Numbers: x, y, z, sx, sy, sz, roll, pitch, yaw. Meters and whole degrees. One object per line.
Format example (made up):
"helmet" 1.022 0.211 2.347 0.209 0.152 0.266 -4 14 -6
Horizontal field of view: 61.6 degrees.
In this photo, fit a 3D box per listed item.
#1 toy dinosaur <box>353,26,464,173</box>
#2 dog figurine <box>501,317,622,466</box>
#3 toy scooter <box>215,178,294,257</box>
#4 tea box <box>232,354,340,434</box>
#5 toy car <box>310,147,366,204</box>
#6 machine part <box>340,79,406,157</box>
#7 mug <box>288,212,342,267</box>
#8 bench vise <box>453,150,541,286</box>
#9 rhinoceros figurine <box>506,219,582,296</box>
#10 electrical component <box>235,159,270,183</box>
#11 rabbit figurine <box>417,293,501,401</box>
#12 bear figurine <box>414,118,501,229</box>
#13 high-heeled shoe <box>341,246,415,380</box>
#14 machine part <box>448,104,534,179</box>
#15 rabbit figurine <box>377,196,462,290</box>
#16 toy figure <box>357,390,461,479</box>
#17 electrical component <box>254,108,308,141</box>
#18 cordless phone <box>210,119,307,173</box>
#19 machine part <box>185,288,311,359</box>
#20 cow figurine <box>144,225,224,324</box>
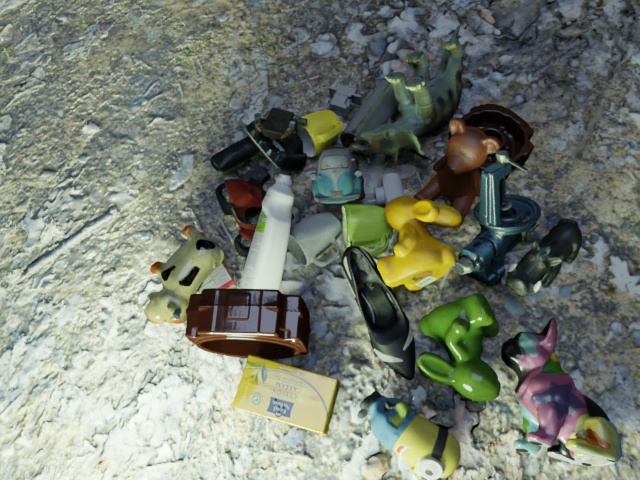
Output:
"toy dinosaur" 0.241 -0.302 1.168 0.131 0.191 0.405 17 49 41
"dog figurine" 0.402 0.248 0.903 0.192 0.108 0.219 9 64 11
"toy scooter" -0.133 -0.062 1.124 0.135 0.075 0.184 -23 71 -2
"tea box" -0.058 0.276 0.959 0.170 0.068 0.098 11 69 10
"toy car" 0.039 -0.140 1.100 0.109 0.102 0.162 -1 25 8
"machine part" 0.119 -0.271 1.196 0.079 0.079 0.243 27 71 18
"mug" -0.002 -0.003 1.081 0.107 0.080 0.110 -37 58 -20
"bench vise" 0.319 -0.044 0.991 0.224 0.240 0.129 -24 35 -19
"rhinoceros figurine" 0.419 0.038 0.997 0.190 0.112 0.073 -37 68 -20
"electrical component" -0.143 -0.138 1.192 0.063 0.021 0.094 -42 67 -14
"rabbit figurine" 0.247 0.197 0.934 0.159 0.121 0.170 -15 61 7
"bear figurine" 0.268 -0.130 1.046 0.120 0.195 0.132 35 74 17
"high-heeled shoe" 0.111 0.125 0.970 0.086 0.145 0.249 -27 63 -5
"machine part" 0.362 -0.207 1.150 0.179 0.056 0.179 -3 63 5
"rabbit figurine" 0.170 -0.013 0.983 0.122 0.162 0.173 10 51 -36
"toy figure" 0.152 0.325 0.907 0.180 0.082 0.089 38 76 23
"electrical component" -0.087 -0.241 1.122 0.102 0.045 0.078 22 71 16
"cordless phone" -0.136 -0.184 1.170 0.184 0.088 0.147 -33 66 -13
"machine part" -0.122 0.153 0.952 0.201 0.201 0.087 0 69 6
"cow figurine" -0.263 0.080 1.040 0.127 0.085 0.195 34 79 27
